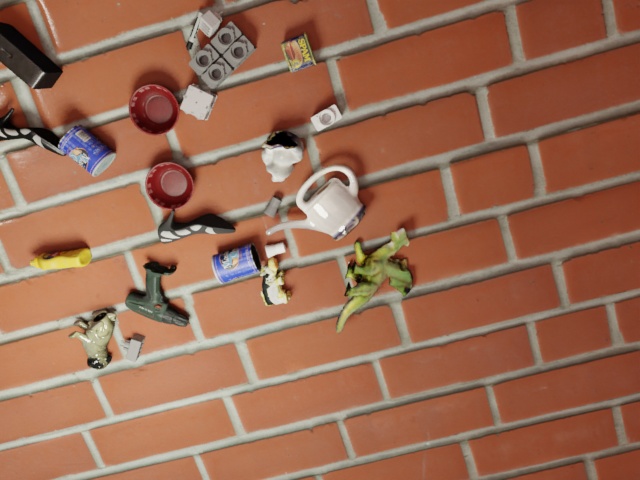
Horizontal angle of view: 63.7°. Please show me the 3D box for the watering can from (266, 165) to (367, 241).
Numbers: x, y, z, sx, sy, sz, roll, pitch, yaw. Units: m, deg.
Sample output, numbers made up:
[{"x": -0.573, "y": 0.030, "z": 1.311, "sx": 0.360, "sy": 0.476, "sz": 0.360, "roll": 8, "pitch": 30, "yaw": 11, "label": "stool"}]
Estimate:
[{"x": 0.005, "y": -0.085, "z": 1.690, "sx": 0.223, "sy": 0.105, "sz": 0.345, "roll": 43, "pitch": 100, "yaw": -9, "label": "watering can"}]

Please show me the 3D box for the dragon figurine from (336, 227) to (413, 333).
[{"x": 0.204, "y": 0.142, "z": 1.749, "sx": 0.242, "sy": 0.124, "sz": 0.405, "roll": 10, "pitch": 105, "yaw": -10, "label": "dragon figurine"}]

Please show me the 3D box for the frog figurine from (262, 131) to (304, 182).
[{"x": -0.118, "y": -0.268, "z": 1.667, "sx": 0.137, "sy": 0.125, "sz": 0.155, "roll": -11, "pitch": 141, "yaw": -4, "label": "frog figurine"}]
